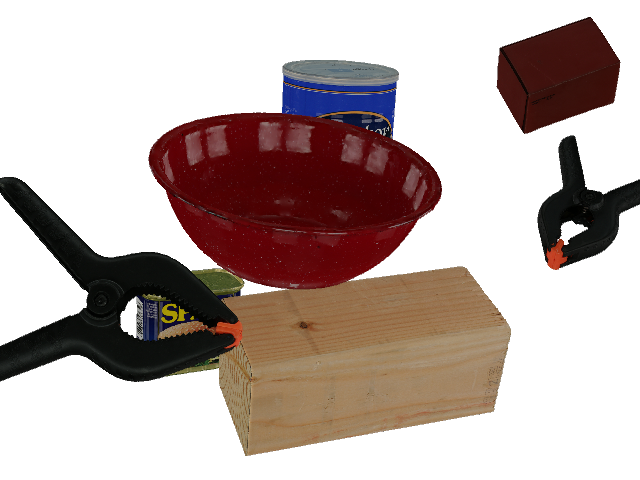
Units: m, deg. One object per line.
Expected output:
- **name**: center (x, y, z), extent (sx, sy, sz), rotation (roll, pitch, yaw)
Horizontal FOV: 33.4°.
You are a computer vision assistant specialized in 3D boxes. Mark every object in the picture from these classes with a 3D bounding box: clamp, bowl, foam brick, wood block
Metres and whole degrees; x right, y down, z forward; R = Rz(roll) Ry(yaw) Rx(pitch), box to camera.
- **clamp**: center (-0.159, 0.038, 0.765), extent (0.210, 0.164, 0.036), rotation (5, -19, -3)
- **bowl**: center (-0.016, -0.018, 0.597), extent (0.162, 0.055, 0.162), rotation (6, 26, -3)
- **foam brick**: center (0.183, -0.127, 0.824), extent (0.078, 0.051, 0.053), rotation (-19, -31, -5)
- **wood block**: center (0.031, 0.090, 0.837), extent (0.205, 0.090, 0.091), rotation (-7, 35, -17)
- **clamp**: center (0.265, -0.042, 1.087), extent (0.120, 0.039, 0.171), rotation (29, 54, 32)

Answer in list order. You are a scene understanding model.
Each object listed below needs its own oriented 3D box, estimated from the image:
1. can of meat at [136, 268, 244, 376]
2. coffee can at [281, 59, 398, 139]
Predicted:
- **can of meat**: center (-0.126, 0.078, 1.021), extent (0.101, 0.084, 0.058), rotation (-5, 20, -25)
- **coffee can**: center (0.014, -0.085, 0.958), extent (0.103, 0.140, 0.103), rotation (3, 17, -1)
